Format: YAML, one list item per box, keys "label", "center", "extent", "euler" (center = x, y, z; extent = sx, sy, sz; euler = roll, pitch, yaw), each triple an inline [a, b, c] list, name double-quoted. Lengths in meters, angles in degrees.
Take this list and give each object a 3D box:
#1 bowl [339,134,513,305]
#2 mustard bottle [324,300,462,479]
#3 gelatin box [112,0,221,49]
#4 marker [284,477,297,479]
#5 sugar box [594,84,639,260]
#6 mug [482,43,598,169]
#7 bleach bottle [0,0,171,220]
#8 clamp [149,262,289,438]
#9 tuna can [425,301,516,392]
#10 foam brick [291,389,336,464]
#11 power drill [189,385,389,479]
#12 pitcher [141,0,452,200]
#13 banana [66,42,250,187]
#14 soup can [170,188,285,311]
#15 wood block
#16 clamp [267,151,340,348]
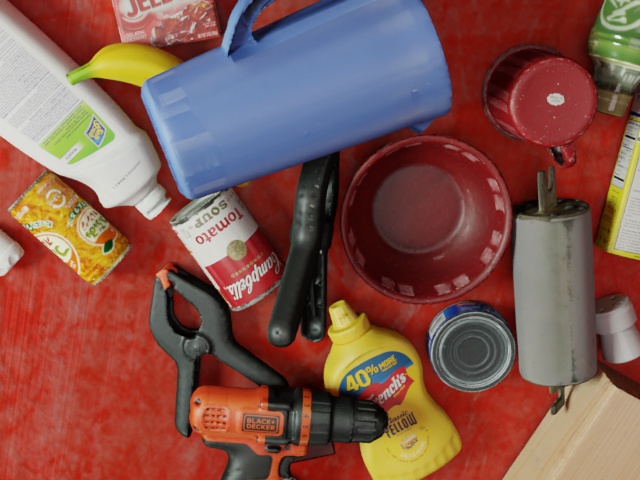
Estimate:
- label: "bowl"
  center: [0.096, -0.023, 1.002]
  extent: [0.162, 0.055, 0.162]
  euler: [-1, 105, -4]
- label: "mustard bottle"
  center: [0.058, 0.144, 1.041]
  extent: [0.096, 0.058, 0.191]
  euler: [-27, 104, -1]
- label: "gelatin box"
  center: [-0.138, -0.209, 0.950]
  extent: [0.089, 0.030, 0.073]
  euler: [-12, 105, -1]
- label: "marker"
  center: [-0.035, 0.246, 1.080]
  extent: [0.121, 0.020, 0.020]
  euler: [35, 99, -11]
- label: "sugar box"
  center: [0.331, -0.066, 1.015]
  extent: [0.093, 0.048, 0.176]
  euler: [11, 99, -7]
- label: "mug"
  center: [0.206, -0.119, 0.972]
  extent: [0.093, 0.081, 0.117]
  euler: [-21, 105, 1]
- label: "bleach bottle"
  center: [-0.239, -0.108, 0.954]
  extent: [0.103, 0.068, 0.250]
  euler: [-43, 106, 10]
- label: "clamp"
  center: [-0.121, 0.108, 1.027]
  extent: [0.120, 0.039, 0.171]
  euler: [-33, 95, 7]
- label: "tuna can"
  center: [0.148, 0.105, 1.047]
  extent: [0.086, 0.034, 0.086]
  euler: [0, 104, -1]
- label: "foam brick"
  center: [-0.029, 0.186, 1.048]
  extent: [0.078, 0.053, 0.051]
  euler: [-12, 105, -1]
- label: "power drill"
  center: [-0.035, 0.228, 1.001]
  extent: [0.184, 0.057, 0.188]
  euler: [5, 101, -1]
- label: "pitcher"
  center: [-0.024, -0.134, 0.892]
  extent: [0.242, 0.145, 0.149]
  euler: [-22, 84, -6]
- label: "banana"
  center: [-0.126, -0.122, 0.956]
  extent: [0.197, 0.037, 0.070]
  euler: [32, 106, -26]
- label: "soup can"
  center: [-0.083, 0.006, 0.990]
  extent: [0.068, 0.068, 0.102]
  euler: [-34, 104, 4]
- label: "wood block"
  center: [0.257, 0.232, 1.062]
  extent: [0.090, 0.090, 0.206]
  euler: [29, 101, -11]
- label: "clamp"
  center: [-0.006, 0.001, 0.981]
  extent: [0.036, 0.164, 0.210]
  euler: [8, 81, 10]
